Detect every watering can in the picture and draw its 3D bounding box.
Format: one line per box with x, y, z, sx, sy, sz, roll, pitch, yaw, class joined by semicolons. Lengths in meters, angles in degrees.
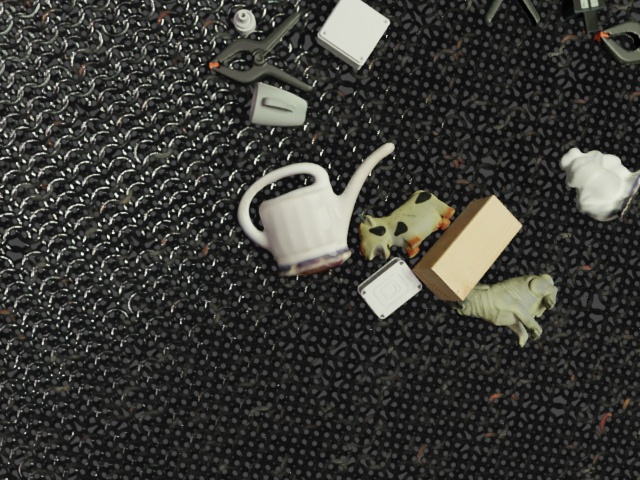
0.003;-0.051;1.017;0.346;0.104;0.224;-16;92;15;watering can

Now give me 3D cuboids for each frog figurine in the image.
0.582;-0.120;1.091;0.161;0.122;0.136;31;101;30;frog figurine
